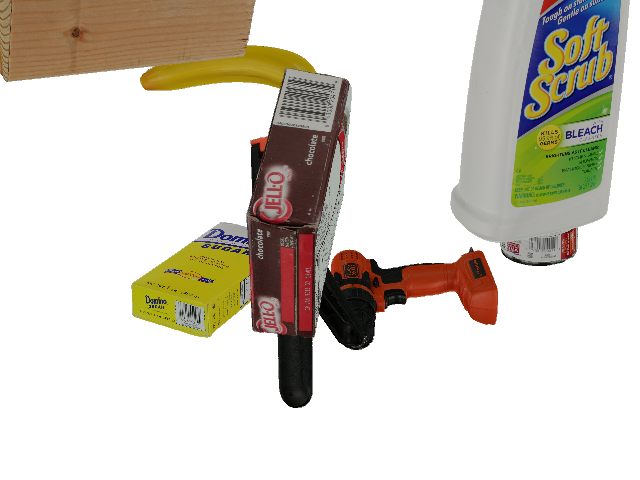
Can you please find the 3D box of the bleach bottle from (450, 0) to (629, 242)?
[{"bbox_3d":[0.134,-0.127,0.640,0.102,0.251,0.068,-11,30,-16],"label":"bleach bottle"}]

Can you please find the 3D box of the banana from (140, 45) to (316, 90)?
[{"bbox_3d":[-0.081,-0.166,1.056,0.198,0.037,0.069,10,44,20],"label":"banana"}]

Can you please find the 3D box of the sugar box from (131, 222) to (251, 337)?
[{"bbox_3d":[-0.111,0.037,1.128,0.093,0.048,0.176,14,31,22],"label":"sugar box"}]

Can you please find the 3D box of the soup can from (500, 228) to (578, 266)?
[{"bbox_3d":[0.187,-0.037,0.911,0.068,0.102,0.068,-4,25,2],"label":"soup can"}]

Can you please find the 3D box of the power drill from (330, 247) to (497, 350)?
[{"bbox_3d":[0.104,0.064,1.219,0.187,0.057,0.184,-1,28,-1],"label":"power drill"}]

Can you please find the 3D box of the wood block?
[{"bbox_3d":[-0.162,-0.196,0.849,0.205,0.091,0.090,-12,44,-32],"label":"wood block"}]

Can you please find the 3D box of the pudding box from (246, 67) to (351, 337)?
[{"bbox_3d":[-0.011,-0.020,0.559,0.039,0.113,0.090,9,-41,5],"label":"pudding box"}]

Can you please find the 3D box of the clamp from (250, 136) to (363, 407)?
[{"bbox_3d":[-0.014,0.017,0.876,0.036,0.210,0.164,-12,2,20],"label":"clamp"}]
